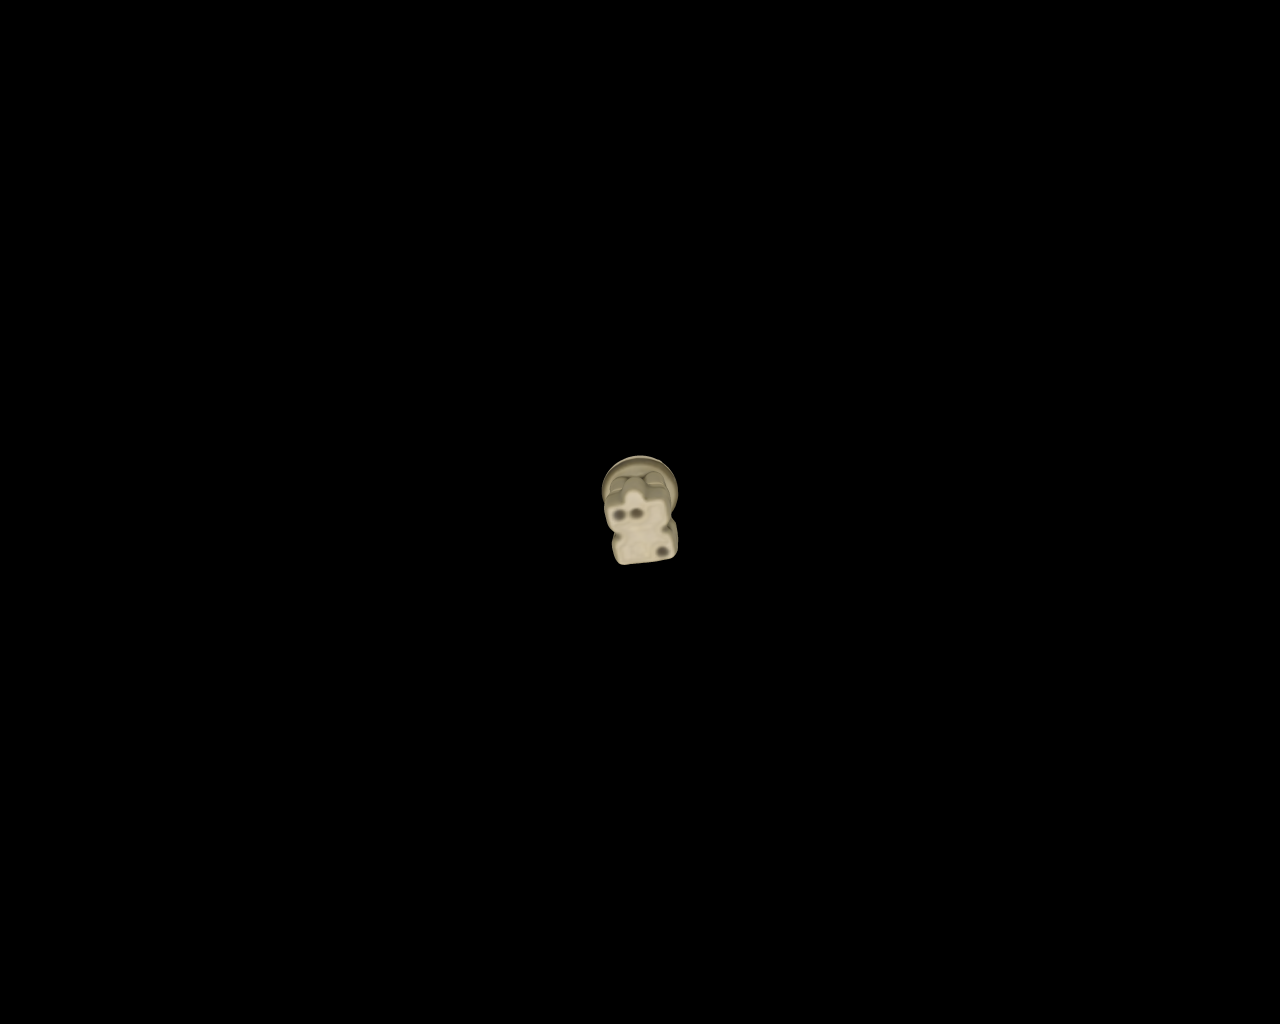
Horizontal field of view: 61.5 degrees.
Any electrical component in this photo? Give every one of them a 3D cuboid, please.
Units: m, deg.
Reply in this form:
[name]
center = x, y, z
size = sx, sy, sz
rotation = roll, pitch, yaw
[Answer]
[electrical component]
center = 0.001, -0.003, 0.650
size = 0.048, 0.066, 0.055
rotation = -7, 32, 5
